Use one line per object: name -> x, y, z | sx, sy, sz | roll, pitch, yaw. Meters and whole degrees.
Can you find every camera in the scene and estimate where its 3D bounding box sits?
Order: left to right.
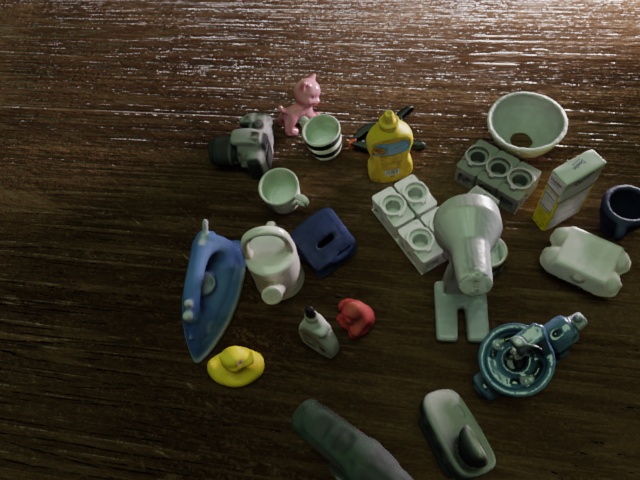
camera -> -0.179, -0.220, 1.298 | 0.136, 0.101, 0.143 | 0, 60, 8

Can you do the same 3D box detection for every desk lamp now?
desk lamp -> 0.263, 0.053, 1.020 | 0.118, 0.214, 0.203 | -1, 60, 7

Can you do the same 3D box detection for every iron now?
iron -> -0.225, 0.093, 1.102 | 0.118, 0.142, 0.258 | 2, 61, 9

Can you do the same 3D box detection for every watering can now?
watering can -> -0.089, 0.038, 1.085 | 0.101, 0.194, 0.172 | -26, 60, -8

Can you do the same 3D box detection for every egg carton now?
egg carton -> 0.498, 0.042, 1.080 | 0.150, 0.069, 0.107 | 27, 67, 20

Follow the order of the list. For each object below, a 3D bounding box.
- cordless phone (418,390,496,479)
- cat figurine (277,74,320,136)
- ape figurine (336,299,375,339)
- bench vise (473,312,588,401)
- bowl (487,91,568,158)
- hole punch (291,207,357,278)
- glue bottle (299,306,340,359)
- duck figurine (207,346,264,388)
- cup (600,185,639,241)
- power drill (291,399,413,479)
cordless phone -> 0.219, 0.296, 0.903 | 0.094, 0.185, 0.147 | -27, 60, -8
cat figurine -> -0.046, -0.323, 1.330 | 0.128, 0.118, 0.067 | -36, 62, -13
ape figurine -> 0.064, 0.140, 1.066 | 0.076, 0.092, 0.078 | -4, 60, 6
bench vise -> 0.346, 0.164, 0.942 | 0.121, 0.220, 0.208 | 36, 71, 24
bowl -> 0.443, -0.237, 1.243 | 0.167, 0.075, 0.167 | -3, 60, 6
hole punch -> 0.011, 0.004, 1.151 | 0.109, 0.091, 0.101 | -38, 63, -14
glue bottle -> -0.007, 0.156, 1.019 | 0.078, 0.173, 0.037 | 31, 69, 22
duck figurine -> -0.160, 0.224, 1.051 | 0.104, 0.086, 0.077 | -6, 60, 4
cup -> 0.574, -0.034, 1.098 | 0.091, 0.095, 0.118 | 19, 64, 17
power drill -> 0.060, 0.342, 0.884 | 0.229, 0.209, 0.076 | 32, 69, 22
